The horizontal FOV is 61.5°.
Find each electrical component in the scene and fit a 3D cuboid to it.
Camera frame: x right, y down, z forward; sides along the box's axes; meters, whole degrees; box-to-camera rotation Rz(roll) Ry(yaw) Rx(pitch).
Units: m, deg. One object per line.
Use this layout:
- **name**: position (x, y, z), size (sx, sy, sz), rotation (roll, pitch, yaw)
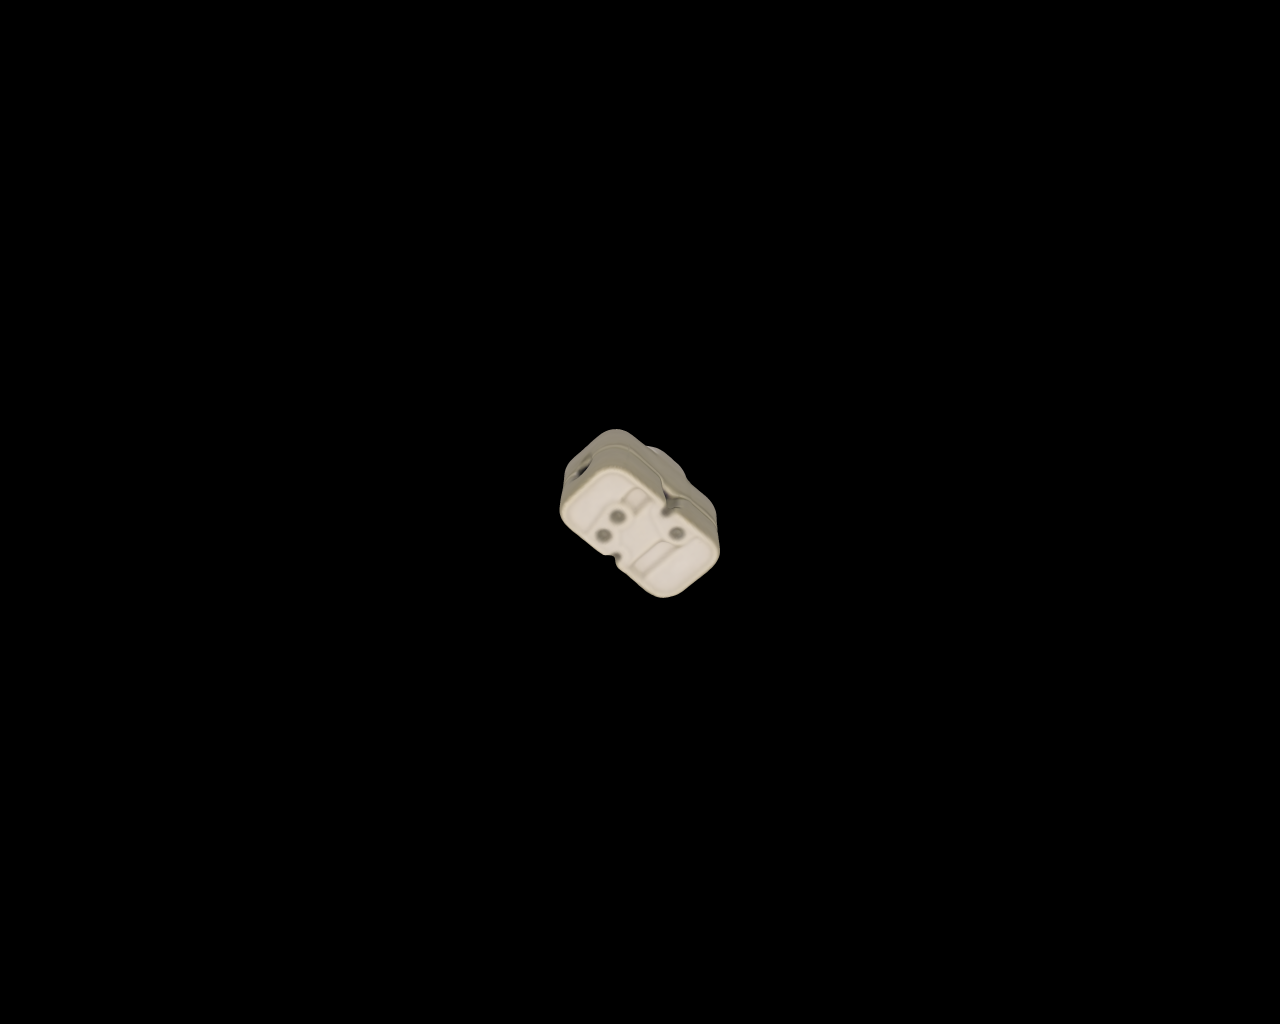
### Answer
- **electrical component**: position (0.001, -0.003, 0.650), size (0.095, 0.053, 0.059), rotation (39, 24, -22)
